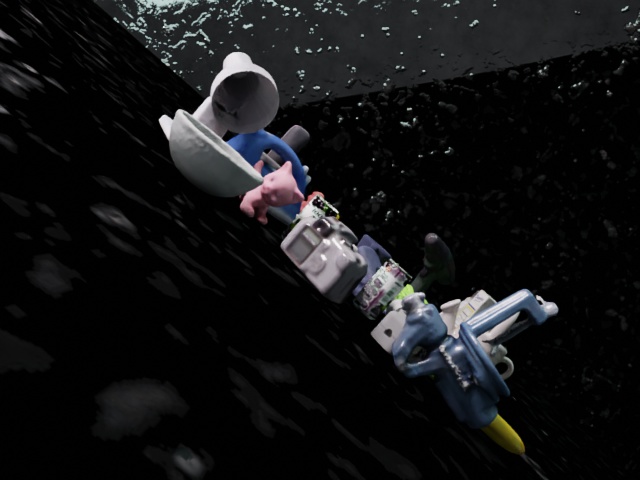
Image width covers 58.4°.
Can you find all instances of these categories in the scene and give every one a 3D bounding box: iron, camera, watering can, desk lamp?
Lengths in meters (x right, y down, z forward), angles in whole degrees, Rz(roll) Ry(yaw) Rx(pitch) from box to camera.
[{"bbox_3d":[-0.097,-0.140,1.201,0.259,0.141,0.118,36,7,-41],"label":"iron"},{"bbox_3d":[0.031,0.032,0.951,0.142,0.100,0.137,46,7,38],"label":"camera"},{"bbox_3d":[0.301,0.188,1.091,0.173,0.194,0.100,39,6,-17],"label":"watering can"},{"bbox_3d":[-0.186,-0.248,1.063,0.118,0.213,0.202,37,7,-37],"label":"desk lamp"}]

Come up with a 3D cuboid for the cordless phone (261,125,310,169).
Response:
[{"bbox_3d":[-0.124,-0.208,1.311,0.148,0.185,0.094,38,6,-31],"label":"cordless phone"}]

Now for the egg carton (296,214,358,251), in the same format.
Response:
[{"bbox_3d":[0.011,0.004,1.187,0.151,0.069,0.107,36,7,-41],"label":"egg carton"}]

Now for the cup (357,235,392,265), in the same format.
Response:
[{"bbox_3d":[0.114,0.048,1.415,0.091,0.095,0.118,42,6,10],"label":"cup"}]

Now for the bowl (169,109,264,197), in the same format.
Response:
[{"bbox_3d":[-0.171,-0.118,0.878,0.167,0.074,0.167,41,6,-5],"label":"bowl"}]

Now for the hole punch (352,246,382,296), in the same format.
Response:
[{"bbox_3d":[0.099,0.076,1.120,0.101,0.091,0.109,44,6,26],"label":"hole punch"}]

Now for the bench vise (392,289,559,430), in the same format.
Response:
[{"bbox_3d":[0.223,0.138,0.822,0.208,0.219,0.121,39,6,-17],"label":"bench vise"}]

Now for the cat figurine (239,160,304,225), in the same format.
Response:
[{"bbox_3d":[-0.090,-0.093,1.006,0.127,0.117,0.067,46,7,38],"label":"cat figurine"}]

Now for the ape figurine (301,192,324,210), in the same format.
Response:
[{"bbox_3d":[-0.025,-0.094,1.577,0.076,0.092,0.078,42,6,7],"label":"ape figurine"}]

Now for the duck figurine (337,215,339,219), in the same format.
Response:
[{"bbox_3d":[0.014,-0.038,1.443,0.105,0.086,0.077,38,7,-32],"label":"duck figurine"}]

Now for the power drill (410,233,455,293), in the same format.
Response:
[{"bbox_3d":[0.271,0.097,1.512,0.075,0.208,0.230,45,7,35],"label":"power drill"}]

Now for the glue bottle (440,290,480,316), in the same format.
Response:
[{"bbox_3d":[0.320,0.184,1.353,0.078,0.173,0.037,43,6,17],"label":"glue bottle"}]
